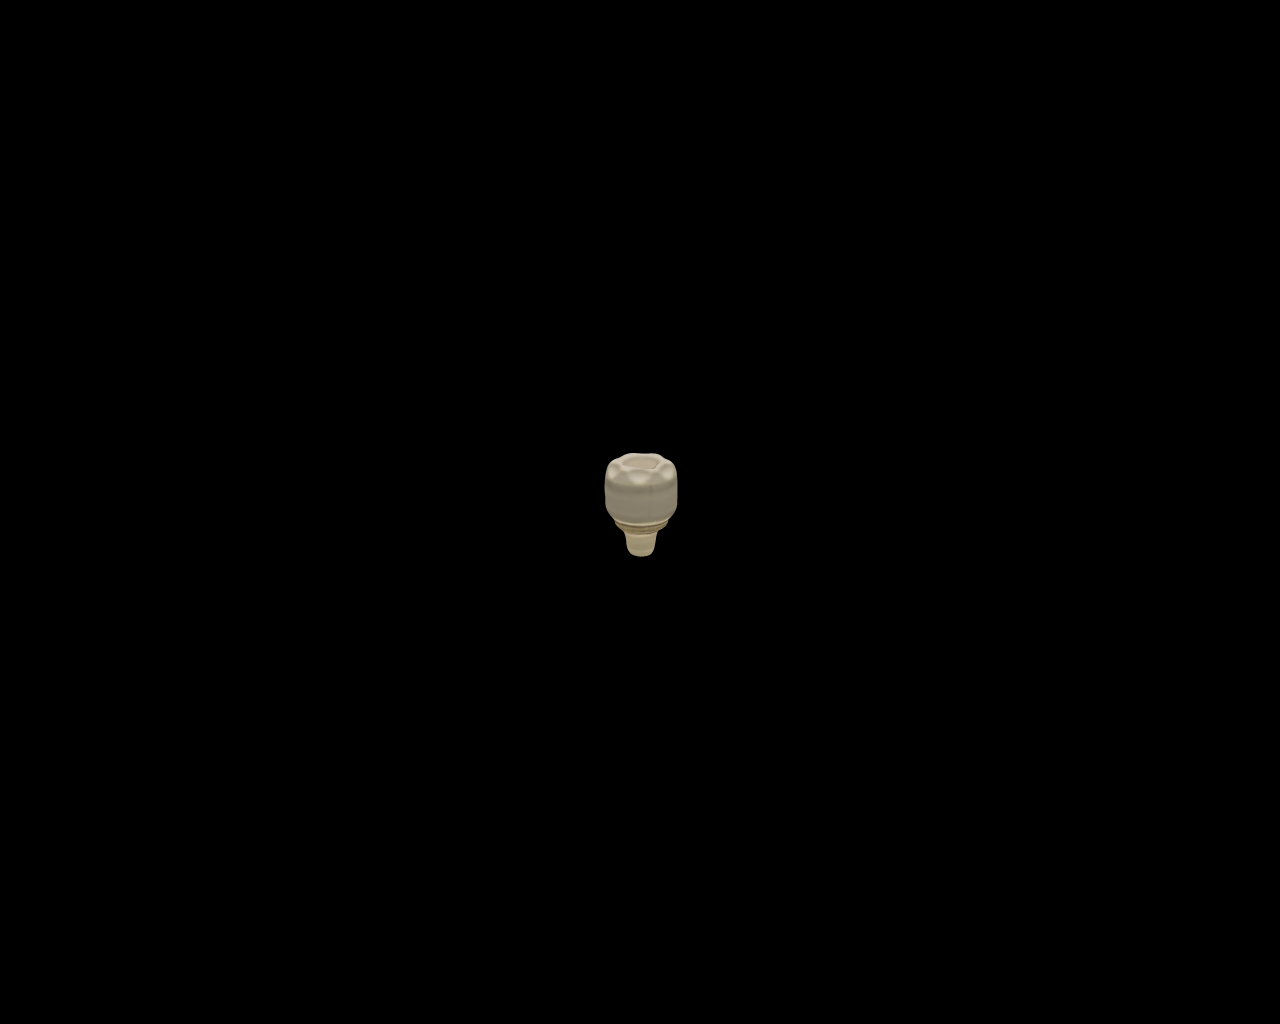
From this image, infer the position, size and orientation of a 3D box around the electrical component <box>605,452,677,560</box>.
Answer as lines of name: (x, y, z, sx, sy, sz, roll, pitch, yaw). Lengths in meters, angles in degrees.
electrical component: (0.001, -0.003, 0.650, 0.043, 0.062, 0.043, 0, 20, 0)
